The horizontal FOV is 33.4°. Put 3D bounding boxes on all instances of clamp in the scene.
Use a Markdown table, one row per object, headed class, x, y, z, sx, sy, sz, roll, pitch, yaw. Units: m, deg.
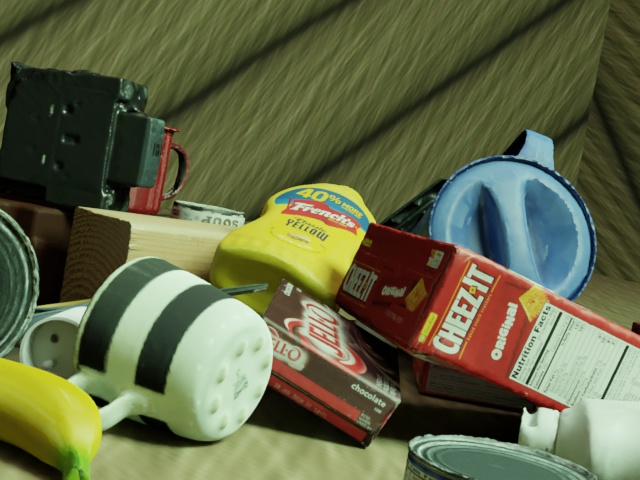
| class | x | y | z | sx | sy | sz | roll | pitch | yaw |
| --- | --- | --- | --- | --- | --- | --- | --- | --- | --- |
| clamp | 0.034 | 0.016 | 1.016 | 0.164 | 0.036 | 0.210 | -31 | -7 | -39 |

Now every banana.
| class | x | y | z | sx | sy | sz | roll | pitch | yaw |
| --- | --- | --- | --- | --- | --- | --- | --- | --- | --- |
| banana | -0.174 | 0.068 | 0.482 | 0.198 | 0.037 | 0.069 | 11 | 1 | 17 |

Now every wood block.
| class | x | y | z | sx | sy | sz | roll | pitch | yaw |
| --- | --- | --- | --- | --- | --- | --- | --- | --- | --- |
| wood block | -0.095 | 0.033 | 0.870 | 0.205 | 0.091 | 0.090 | 8 | 4 | -42 |

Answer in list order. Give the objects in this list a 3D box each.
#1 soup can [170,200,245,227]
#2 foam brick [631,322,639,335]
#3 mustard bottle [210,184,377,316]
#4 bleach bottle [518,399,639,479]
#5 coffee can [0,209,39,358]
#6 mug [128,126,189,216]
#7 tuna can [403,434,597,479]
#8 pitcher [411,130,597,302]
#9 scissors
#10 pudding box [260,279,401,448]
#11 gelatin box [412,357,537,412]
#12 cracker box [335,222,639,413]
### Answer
| class | x | y | z | sx | sy | sz | roll | pitch | yaw |
| --- | --- | --- | --- | --- | --- | --- | --- | --- | --- |
| soup can | -0.108 | 0.020 | 0.966 | 0.068 | 0.102 | 0.068 | 10 | 3 | -1 |
| foam brick | 0.260 | 0.106 | 0.797 | 0.053 | 0.078 | 0.051 | 9 | 2 | -4 |
| mustard bottle | -0.005 | 0.001 | 0.827 | 0.096 | 0.058 | 0.191 | 22 | 27 | 10 |
| bleach bottle | 0.228 | 0.123 | 0.546 | 0.251 | 0.068 | 0.102 | 8 | 1 | 14 |
| coffee can | -0.241 | 0.016 | 0.621 | 0.102 | 0.103 | 0.141 | 7 | 5 | -41 |
| mug | -0.171 | -0.067 | 0.971 | 0.117 | 0.081 | 0.093 | 7 | 4 | -44 |
| tuna can | 0.079 | 0.114 | 0.474 | 0.086 | 0.034 | 0.086 | 10 | 3 | -1 |
| pitcher | 0.133 | 0.017 | 0.922 | 0.149 | 0.145 | 0.243 | -24 | -9 | -15 |
| scissors | -0.137 | 0.047 | 0.703 | 0.202 | 0.016 | 0.096 | -8 | 4 | 42 |
| pudding box | 0.001 | 0.071 | 0.641 | 0.090 | 0.039 | 0.113 | 33 | 8 | -2 |
| gelatin box | 0.118 | 0.104 | 0.818 | 0.089 | 0.030 | 0.073 | 9 | 4 | 1 |
| cracker box | 0.132 | 0.068 | 0.684 | 0.213 | 0.072 | 0.164 | 26 | -1 | -15 |
